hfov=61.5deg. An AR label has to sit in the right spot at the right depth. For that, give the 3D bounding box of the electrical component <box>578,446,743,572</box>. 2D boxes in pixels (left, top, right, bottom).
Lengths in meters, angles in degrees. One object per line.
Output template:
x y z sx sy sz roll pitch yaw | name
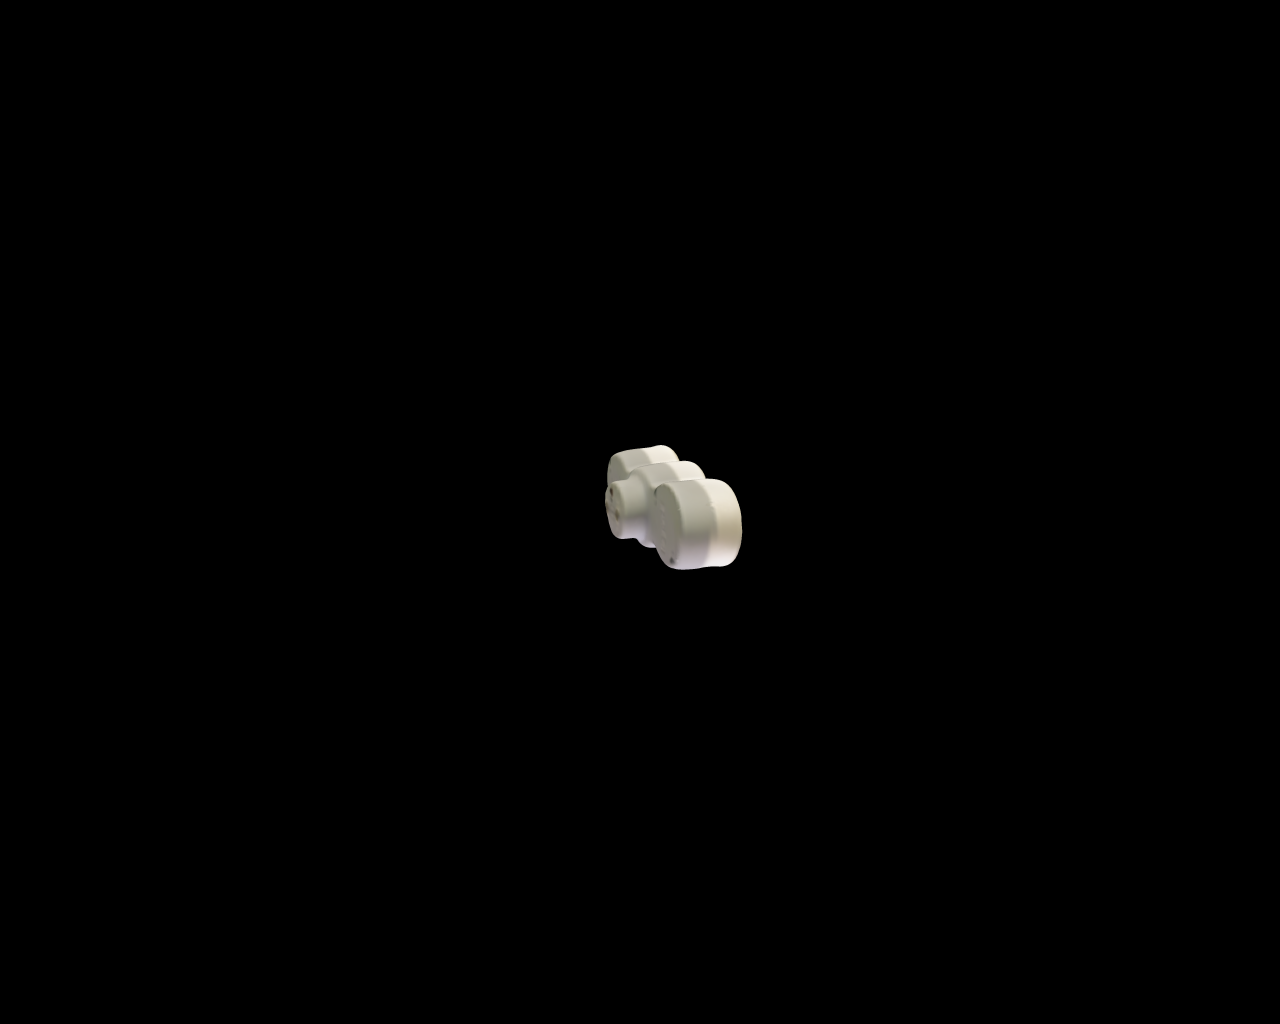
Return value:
0.001 -0.003 0.650 0.074 0.052 0.138 -6 17 -19 | electrical component
